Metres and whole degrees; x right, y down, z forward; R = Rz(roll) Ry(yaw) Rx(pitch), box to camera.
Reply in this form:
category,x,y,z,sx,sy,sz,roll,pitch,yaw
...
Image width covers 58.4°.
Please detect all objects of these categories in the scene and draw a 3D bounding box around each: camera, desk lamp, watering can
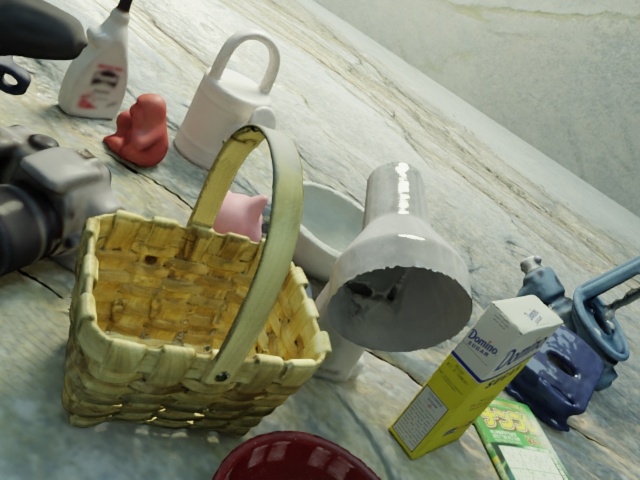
category,x,y,z,sx,sy,sz,roll,pitch,yaw
camera,-0.255,-0.034,0.481,0.143,0.100,0.137,36,28,6
desk lamp,0.041,0.040,0.551,0.118,0.213,0.203,22,29,-19
watering can,-0.113,-0.192,0.786,0.172,0.194,0.101,43,29,19

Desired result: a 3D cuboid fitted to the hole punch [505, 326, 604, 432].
category,x,y,z,sx,sy,sz,roll,pitch,yaw
hole punch,0.305,0.173,0.745,0.108,0.091,0.101,38,28,11

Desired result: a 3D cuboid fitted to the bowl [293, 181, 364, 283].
category,x,y,z,sx,sy,sz,roll,pitch,yaw
bowl,0.007,0.003,0.726,0.168,0.074,0.167,25,28,-14

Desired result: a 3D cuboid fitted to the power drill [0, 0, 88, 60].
category,x,y,z,sx,sy,sz,roll,pitch,yaw
power drill,-0.322,-0.131,0.452,0.230,0.208,0.075,24,28,-16

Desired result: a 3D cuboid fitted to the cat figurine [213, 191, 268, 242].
category,x,y,z,sx,sy,sz,roll,pitch,yaw
cat figurine,-0.087,0.006,0.575,0.067,0.117,0.127,15,32,-30

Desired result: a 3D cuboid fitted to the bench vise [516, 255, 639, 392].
category,x,y,z,sx,sy,sz,roll,pitch,yaw
bench vise,0.392,0.086,0.838,0.207,0.219,0.122,39,28,12

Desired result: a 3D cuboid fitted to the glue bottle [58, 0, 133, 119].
category,x,y,z,sx,sy,sz,roll,pitch,yaw
glue bottle,-0.266,-0.233,0.714,0.037,0.173,0.078,45,30,22

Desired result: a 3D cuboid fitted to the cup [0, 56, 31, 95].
category,x,y,z,sx,sy,sz,roll,pitch,yaw
cup,-0.360,-0.162,0.585,0.118,0.095,0.091,28,28,-10

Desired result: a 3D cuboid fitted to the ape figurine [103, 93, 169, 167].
category,x,y,z,sx,sy,sz,roll,pitch,yaw
ape figurine,-0.217,-0.140,0.703,0.076,0.092,0.077,21,30,-22
